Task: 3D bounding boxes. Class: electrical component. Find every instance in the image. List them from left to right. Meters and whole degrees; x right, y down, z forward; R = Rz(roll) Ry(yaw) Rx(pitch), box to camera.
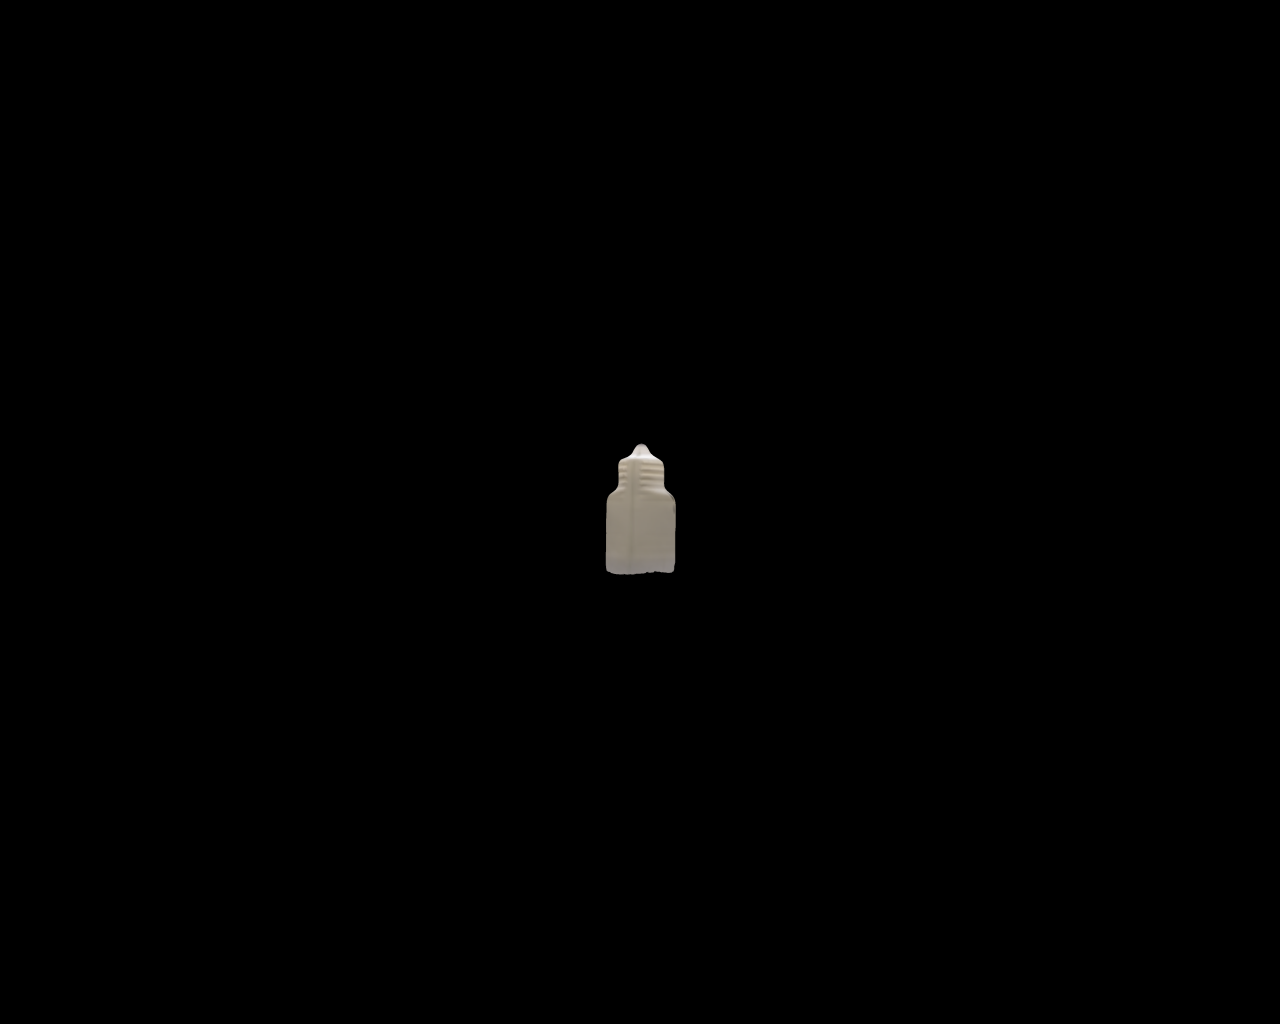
[{"bbox_3d":[0.001,-0.003,0.650,0.043,0.081,0.043,0,0,0],"label":"electrical component"}]
